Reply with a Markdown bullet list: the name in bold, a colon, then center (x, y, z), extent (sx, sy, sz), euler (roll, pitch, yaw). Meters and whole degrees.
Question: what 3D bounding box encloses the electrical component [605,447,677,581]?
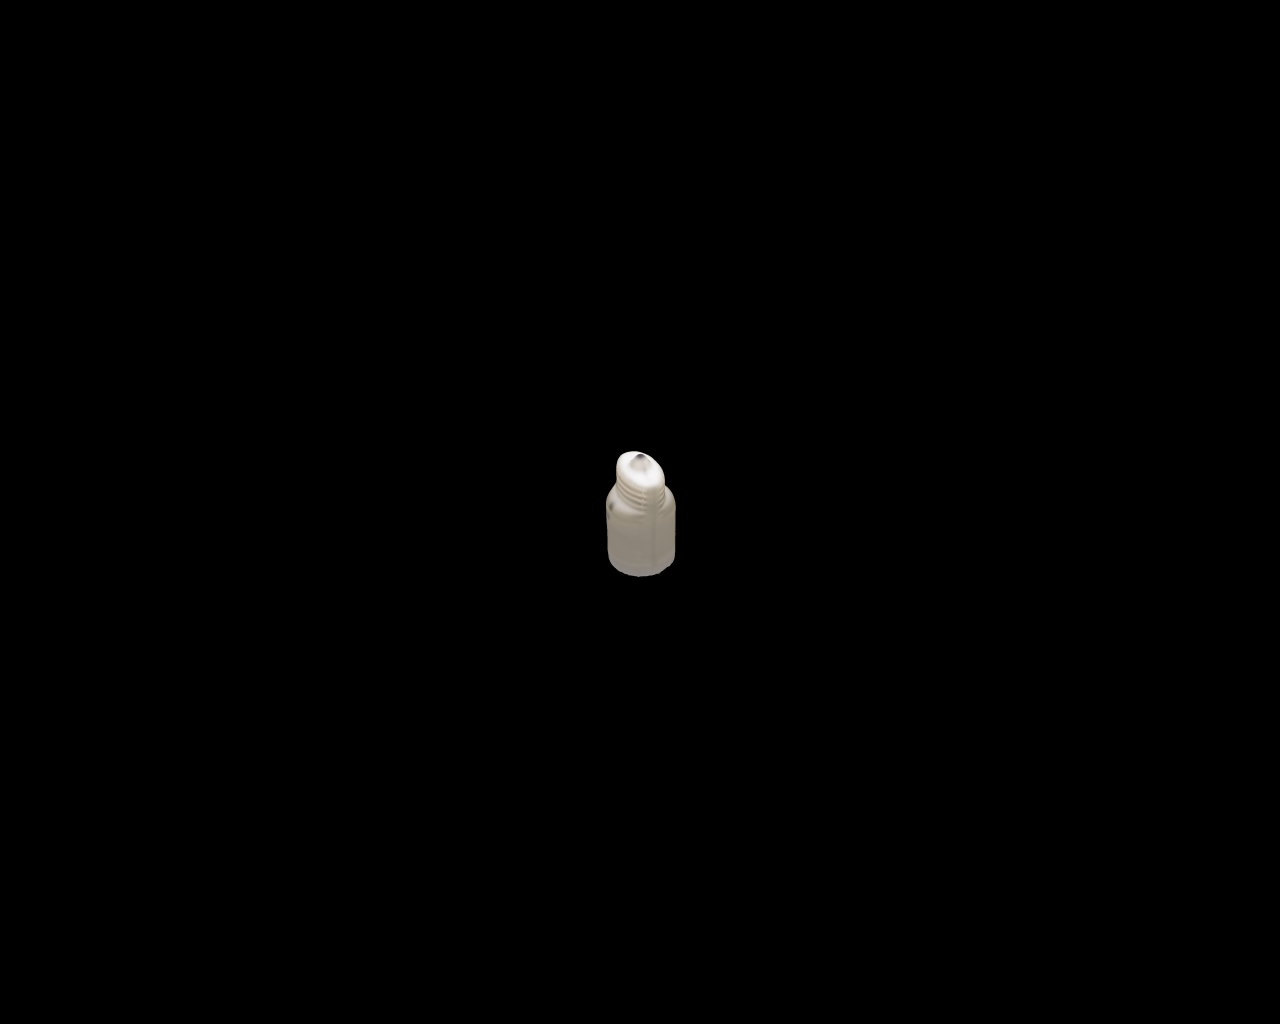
- **electrical component**: center (0.001, -0.003, 0.650), extent (0.043, 0.080, 0.043), euler (0, 38, 0)
